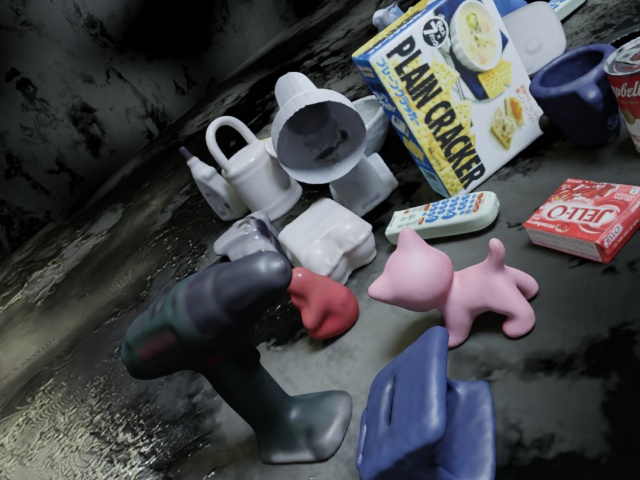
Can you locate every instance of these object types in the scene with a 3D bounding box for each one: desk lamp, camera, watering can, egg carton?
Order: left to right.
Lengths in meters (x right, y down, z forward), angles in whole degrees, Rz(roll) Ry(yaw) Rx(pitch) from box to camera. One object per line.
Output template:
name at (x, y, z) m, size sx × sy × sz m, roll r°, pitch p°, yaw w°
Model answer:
camera at (-0.120, 0.031, 0.840) m, size 0.137 × 0.101 × 0.143 m, roll -35°, pitch 26°, yaw 6°
watering can at (-0.118, -0.134, 1.003) m, size 0.172 × 0.194 × 0.101 m, roll -23°, pitch 29°, yaw 27°
egg carton at (0.007, 0.003, 0.761) m, size 0.107 × 0.069 × 0.150 m, roll -41°, pitch 26°, yaw -6°
desk lamp at (0.013, -0.132, 0.809) m, size 0.118 × 0.214 × 0.203 m, roll -33°, pitch 26°, yaw 9°

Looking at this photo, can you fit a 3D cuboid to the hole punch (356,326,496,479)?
hole punch at (0.070, 0.135, 0.436) m, size 0.101 × 0.091 × 0.108 m, roll -23°, pitch 29°, yaw 28°

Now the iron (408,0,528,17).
iron at (0.233, -0.396, 1.049) m, size 0.257 × 0.142 × 0.119 m, roll -7°, pitch 39°, yaw 47°

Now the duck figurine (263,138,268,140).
duck figurine at (-0.087, -0.163, 1.137) m, size 0.104 × 0.086 × 0.078 m, roll -1°, pitch 44°, yaw 51°

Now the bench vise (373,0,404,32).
bench vise at (0.141, -0.251, 0.836) m, size 0.121 × 0.220 × 0.207 m, roll -29°, pitch 27°, yaw 18°

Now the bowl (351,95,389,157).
bowl at (0.055, -0.168, 0.977) m, size 0.167 × 0.075 × 0.167 m, roll -29°, pitch 27°, yaw 17°

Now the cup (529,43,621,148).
cup at (0.288, -0.143, 0.614) m, size 0.091 × 0.095 × 0.117 m, roll -27°, pitch 27°, yaw 20°

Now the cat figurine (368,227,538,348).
cat figurine at (0.114, 0.035, 0.515) m, size 0.127 × 0.118 × 0.067 m, roll -20°, pitch 31°, yaw 32°

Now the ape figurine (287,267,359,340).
ape figurine at (-0.006, 0.066, 0.646) m, size 0.076 × 0.092 × 0.078 m, roll -18°, pitch 32°, yaw 35°

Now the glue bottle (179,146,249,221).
glue bottle at (-0.212, -0.112, 1.111) m, size 0.077 × 0.173 × 0.037 m, roll -5°, pitch 40°, yaw 48°

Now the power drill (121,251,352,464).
power drill at (-0.065, 0.110, 0.513) m, size 0.229 × 0.209 × 0.076 m, roll -19°, pitch 32°, yaw 34°

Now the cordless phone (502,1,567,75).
cordless phone at (0.260, -0.318, 0.836) m, size 0.147 × 0.185 × 0.094 m, roll -26°, pitch 28°, yaw 22°
